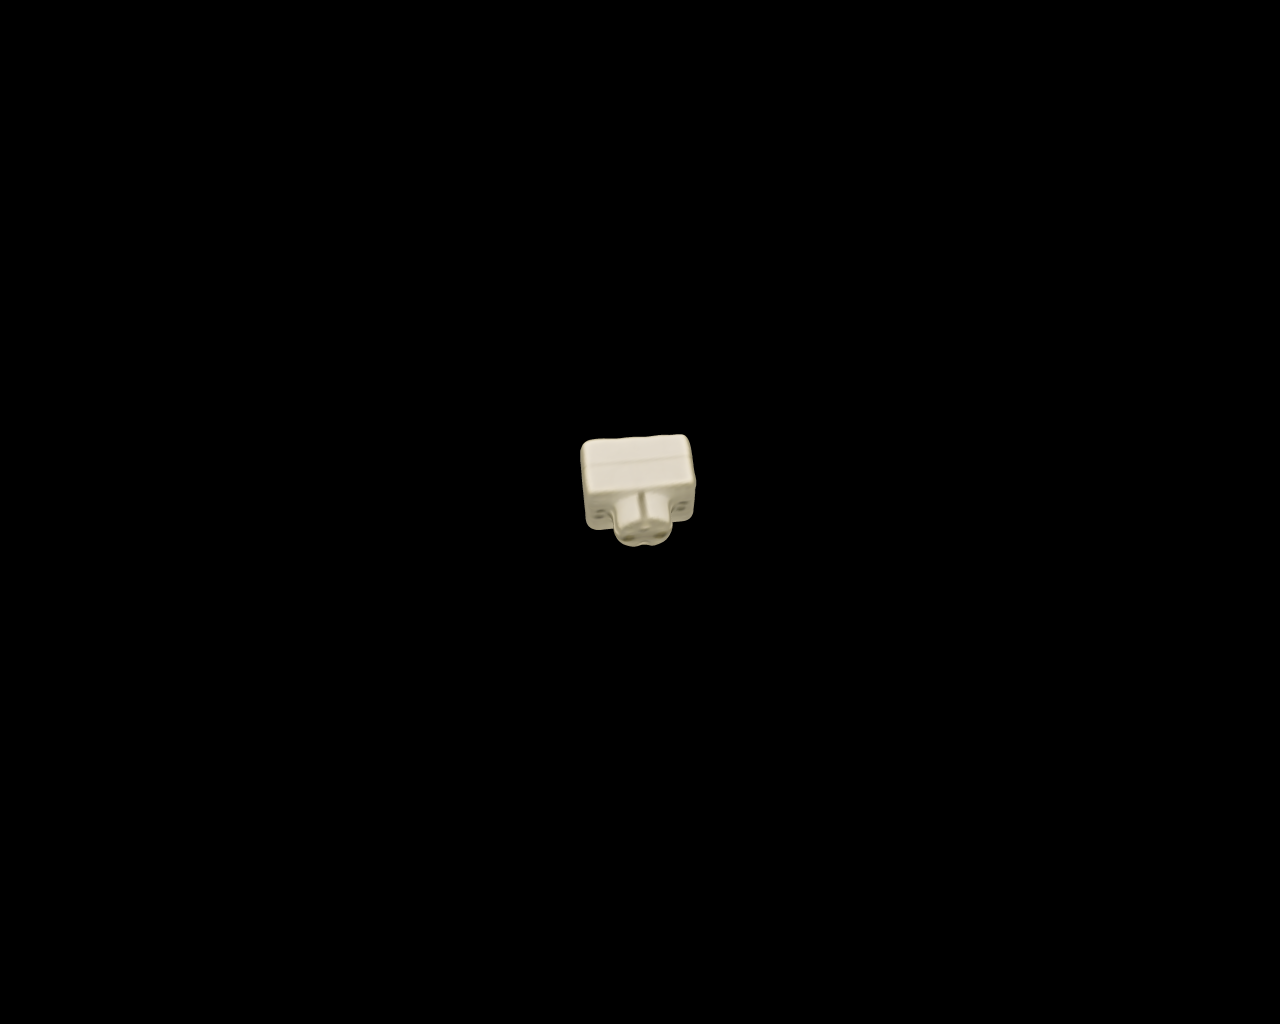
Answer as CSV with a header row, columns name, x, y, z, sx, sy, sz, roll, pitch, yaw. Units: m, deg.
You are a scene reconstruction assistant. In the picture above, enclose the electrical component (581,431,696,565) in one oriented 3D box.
name,x,y,z,sx,sy,sz,roll,pitch,yaw
electrical component,0.001,-0.003,0.650,0.066,0.077,0.047,-5,-31,-3
